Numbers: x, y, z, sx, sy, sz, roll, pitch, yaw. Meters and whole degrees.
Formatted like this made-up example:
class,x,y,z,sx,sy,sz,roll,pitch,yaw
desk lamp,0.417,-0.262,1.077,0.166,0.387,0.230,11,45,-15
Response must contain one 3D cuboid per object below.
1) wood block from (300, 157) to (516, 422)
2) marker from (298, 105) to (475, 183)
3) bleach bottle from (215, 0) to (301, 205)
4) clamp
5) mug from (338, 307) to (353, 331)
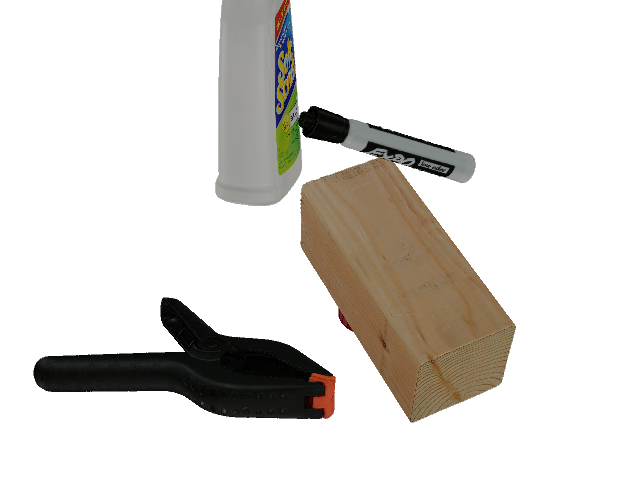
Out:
class,x,y,z,sx,sy,sz,roll,pitch,yaw
wood block,0.067,0.037,0.907,0.090,0.206,0.091,-20,-36,-17
marker,0.041,-0.058,0.641,0.120,0.020,0.020,14,-7,-29
bleach bottle,-0.058,-0.164,0.950,0.068,0.251,0.102,8,30,15
clamp,-0.081,0.089,0.793,0.210,0.036,0.164,8,19,20
mug,0.073,0.065,1.264,0.117,0.081,0.093,25,35,33
